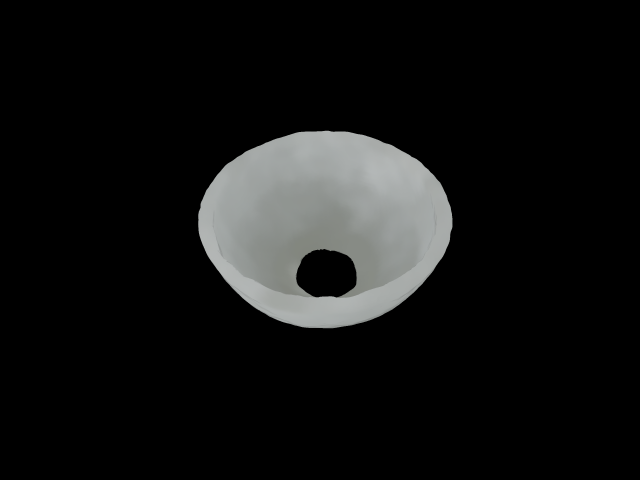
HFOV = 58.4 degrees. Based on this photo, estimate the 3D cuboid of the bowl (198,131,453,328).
[{"bbox_3d":[0.004,0.001,0.400,0.167,0.075,0.167,0,47,0],"label":"bowl"}]
